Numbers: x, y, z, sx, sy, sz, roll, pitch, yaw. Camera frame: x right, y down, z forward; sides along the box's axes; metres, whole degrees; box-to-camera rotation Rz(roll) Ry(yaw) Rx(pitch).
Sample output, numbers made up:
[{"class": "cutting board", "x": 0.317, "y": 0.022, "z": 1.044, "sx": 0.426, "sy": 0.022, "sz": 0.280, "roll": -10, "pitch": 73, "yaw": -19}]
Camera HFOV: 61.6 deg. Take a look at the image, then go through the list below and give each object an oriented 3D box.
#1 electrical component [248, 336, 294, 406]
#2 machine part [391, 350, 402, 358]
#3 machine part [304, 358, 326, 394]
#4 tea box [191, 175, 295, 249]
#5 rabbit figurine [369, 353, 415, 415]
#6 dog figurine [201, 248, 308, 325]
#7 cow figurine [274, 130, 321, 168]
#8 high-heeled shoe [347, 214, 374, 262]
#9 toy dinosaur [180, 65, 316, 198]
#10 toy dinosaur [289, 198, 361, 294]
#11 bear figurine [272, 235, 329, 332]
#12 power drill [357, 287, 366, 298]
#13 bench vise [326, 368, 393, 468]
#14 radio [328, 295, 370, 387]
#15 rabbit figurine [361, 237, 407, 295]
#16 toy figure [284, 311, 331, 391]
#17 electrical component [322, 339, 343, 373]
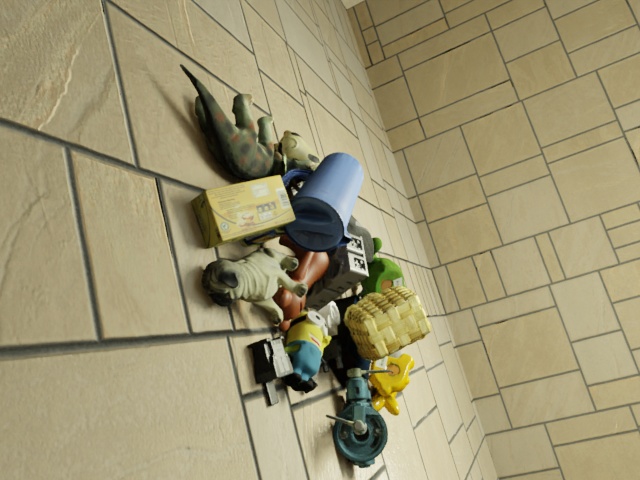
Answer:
[{"class": "electrical component", "x": -0.087, "y": 0.241, "z": 0.996, "sx": 0.074, "sy": 0.048, "sz": 0.119, "roll": 19, "pitch": 51, "yaw": -65}, {"class": "machine part", "x": 0.203, "y": 0.332, "z": 1.605, "sx": 0.079, "sy": 0.079, "sz": 0.243, "roll": -65, "pitch": 142, "yaw": -64}, {"class": "machine part", "x": -0.019, "y": 0.270, "z": 1.167, "sx": 0.139, "sy": 0.039, "sz": 0.084, "roll": -76, "pitch": 146, "yaw": -61}, {"class": "tea box", "x": -0.141, "y": -0.054, "z": 1.000, "sx": 0.169, "sy": 0.068, "sz": 0.098, "roll": -16, "pitch": 86, "yaw": -38}, {"class": "rabbit figurine", "x": 0.192, "y": 0.401, "z": 1.485, "sx": 0.173, "sy": 0.122, "sz": 0.162, "roll": 93, "pitch": 4, "yaw": -57}, {"class": "dog figurine", "x": -0.139, "y": 0.055, "z": 0.988, "sx": 0.190, "sy": 0.121, "sz": 0.173, "roll": 28, "pitch": 10, "yaw": -39}, {"class": "cow figurine", "x": -0.029, "y": -0.204, "z": 1.423, "sx": 0.194, "sy": 0.085, "sz": 0.127, "roll": 45, "pitch": -2, "yaw": -17}, {"class": "high-heeled shoe", "x": 0.045, "y": -0.047, "z": 1.351, "sx": 0.248, "sy": 0.086, "sz": 0.145, "roll": 55, "pitch": -3, "yaw": -34}, {"class": "toy dinosaur", "x": -0.163, "y": -0.192, "z": 1.139, "sx": 0.404, "sy": 0.131, "sz": 0.192, "roll": 23, "pitch": 49, "yaw": -57}, {"class": "toy dinosaur", "x": -0.003, "y": -0.004, "z": 1.405, "sx": 0.470, "sy": 0.105, "sz": 0.199, "roll": 54, "pitch": 19, "yaw": -42}, {"class": "bear figurine", "x": -0.067, "y": 0.087, "z": 1.144, "sx": 0.196, "sy": 0.132, "sz": 0.120, "roll": -50, "pitch": 150, "yaw": -38}, {"class": "power drill", "x": 0.107, "y": 0.077, "z": 1.637, "sx": 0.207, "sy": 0.086, "sz": 0.232, "roll": 60, "pitch": 12, "yaw": 18}, {"class": "bench vise", "x": 0.089, "y": 0.387, "z": 1.189, "sx": 0.240, "sy": 0.129, "sz": 0.223, "roll": 71, "pitch": 26, "yaw": -69}, {"class": "radio", "x": 0.079, "y": 0.259, "z": 1.394, "sx": 0.131, "sy": 0.073, "sz": 0.230, "roll": 62, "pitch": 22, "yaw": -23}, {"class": "rabbit figurine", "x": 0.138, "y": 0.075, "z": 1.482, "sx": 0.170, "sy": 0.121, "sz": 0.158, "roll": 45, "pitch": -20, "yaw": 52}, {"class": "toy figure", "x": -0.037, "y": 0.222, "z": 1.104, "sx": 0.180, "sy": 0.089, "sz": 0.082, "roll": -74, "pitch": 154, "yaw": -46}, {"class": "electrical component", "x": 0.021, "y": 0.257, "z": 1.247, "sx": 0.021, "sy": 0.063, "sz": 0.094, "roll": 35, "pitch": 38, "yaw": -58}]
